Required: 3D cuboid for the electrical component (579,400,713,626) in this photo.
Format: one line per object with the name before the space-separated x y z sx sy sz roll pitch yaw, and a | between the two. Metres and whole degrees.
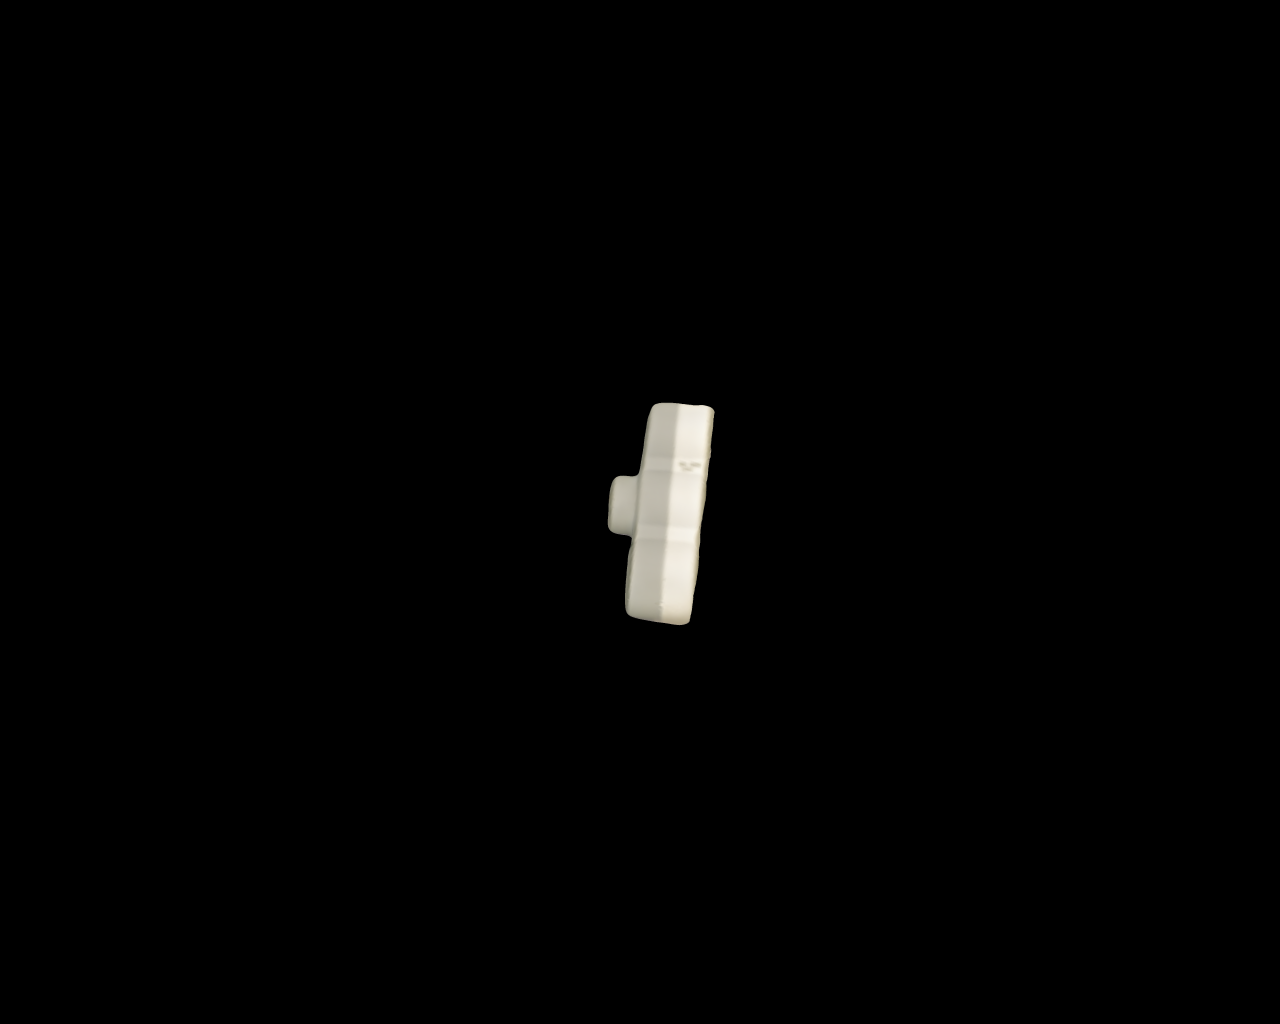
electrical component | 0.001 -0.003 0.650 0.074 0.138 0.052 7 -19 2
